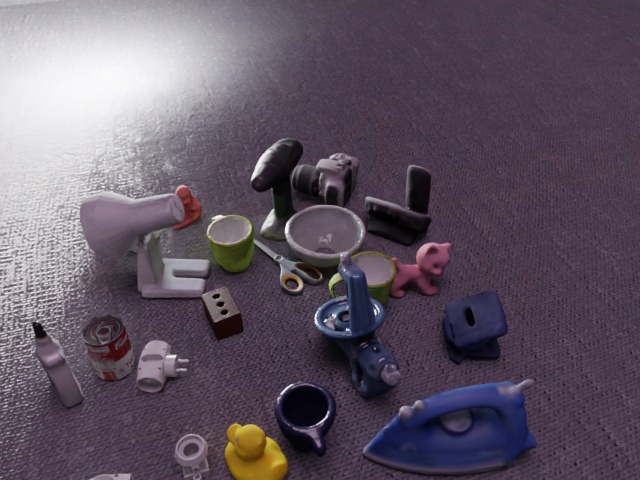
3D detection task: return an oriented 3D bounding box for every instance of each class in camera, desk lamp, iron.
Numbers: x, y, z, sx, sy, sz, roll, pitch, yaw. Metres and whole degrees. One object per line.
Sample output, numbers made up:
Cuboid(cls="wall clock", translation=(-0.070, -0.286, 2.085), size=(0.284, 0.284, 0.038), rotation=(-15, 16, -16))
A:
Cuboid(cls="camera", translation=(0.011, -0.153, 1.358), size=(0.136, 0.101, 0.143), rotation=(14, 43, 15))
Cuboid(cls="desk lamp", translation=(-0.327, 0.002, 1.091), size=(0.203, 0.214, 0.118), rotation=(0, 41, -1))
Cuboid(cls="iron", translation=(0.194, 0.267, 0.852), size=(0.258, 0.141, 0.118), rotation=(-7, 42, -8))

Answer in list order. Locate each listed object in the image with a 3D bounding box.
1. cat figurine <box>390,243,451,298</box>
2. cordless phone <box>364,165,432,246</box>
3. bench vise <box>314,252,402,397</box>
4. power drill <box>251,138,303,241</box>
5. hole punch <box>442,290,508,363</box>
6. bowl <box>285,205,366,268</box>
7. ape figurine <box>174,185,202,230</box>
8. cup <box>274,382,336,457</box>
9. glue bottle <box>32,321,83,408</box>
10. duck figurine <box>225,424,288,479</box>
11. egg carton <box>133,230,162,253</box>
Cuboid(cls="cat figurine", translation=(0.197, 0.048, 1.119), size=(0.128, 0.118, 0.067), rotation=(-5, 42, -6))
Cuboid(cls="cordless phone", translation=(0.171, -0.094, 1.229), size=(0.147, 0.185, 0.094), rotation=(17, 44, 18))
Cuboid(cls="bench vise", translation=(0.077, 0.134, 0.942), size=(0.206, 0.220, 0.122), rotation=(33, 51, 31))
Cuboid(cls="power drill", translation=(-0.089, -0.106, 1.221), size=(0.075, 0.208, 0.230), rotation=(9, 42, 10))
Cuboid(cls="hole punch", translation=(0.273, 0.152, 1.022), size=(0.101, 0.091, 0.108), rotation=(-1, 41, -2))
Cuboid(cls="bowl", translation=(0.011, 0.004, 1.198), size=(0.167, 0.075, 0.167), rotation=(0, 41, 0))
Cuboid(cls="ape figurine", translation=(-0.303, -0.080, 1.276), size=(0.077, 0.092, 0.076), rotation=(4, 41, 5))
Cuboid(cls="cup", translation=(-0.016, 0.286, 0.862), size=(0.092, 0.095, 0.117), rotation=(-14, 43, -16))
Cuboid(cls="glue bottle", translation=(-0.422, 0.189, 0.907), size=(0.037, 0.173, 0.078), rotation=(-29, 49, -29))
Cuboid(cls="duck figurine", translation=(-0.095, 0.310, 0.841), size=(0.104, 0.086, 0.078), rotation=(25, 47, 25))
Cuboid(cls="egg carton", translation=(-0.420, -0.034, 1.240), size=(0.150, 0.069, 0.107), rotation=(17, 44, 17))
